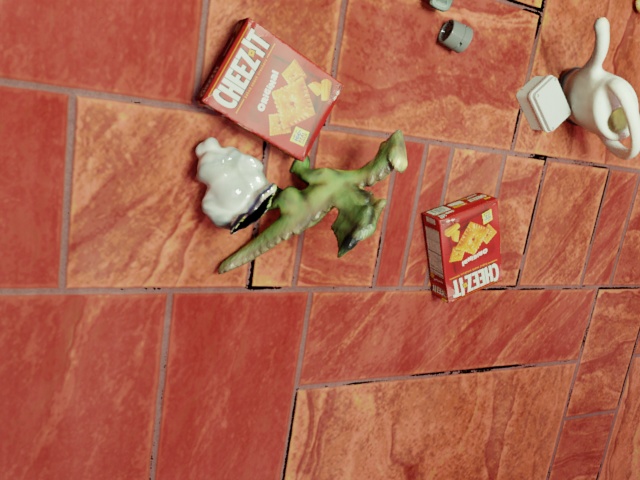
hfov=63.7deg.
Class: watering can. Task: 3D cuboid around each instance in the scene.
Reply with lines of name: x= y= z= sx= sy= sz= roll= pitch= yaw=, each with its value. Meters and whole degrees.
watering can: x=0.613 y=-0.336 z=1.137 sx=0.104 sy=0.228 sz=0.342 roll=-29 pitch=116 yaw=6

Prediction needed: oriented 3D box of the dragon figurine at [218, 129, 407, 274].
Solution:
dragon figurine: x=0.003 y=-0.047 z=0.924 sx=0.413 sy=0.245 sz=0.120 roll=-48 pitch=123 yaw=-8

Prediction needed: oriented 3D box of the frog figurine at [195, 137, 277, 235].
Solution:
frog figurine: x=-0.165 y=-0.100 z=0.923 sx=0.160 sy=0.123 sz=0.136 roll=44 pitch=101 yaw=10
